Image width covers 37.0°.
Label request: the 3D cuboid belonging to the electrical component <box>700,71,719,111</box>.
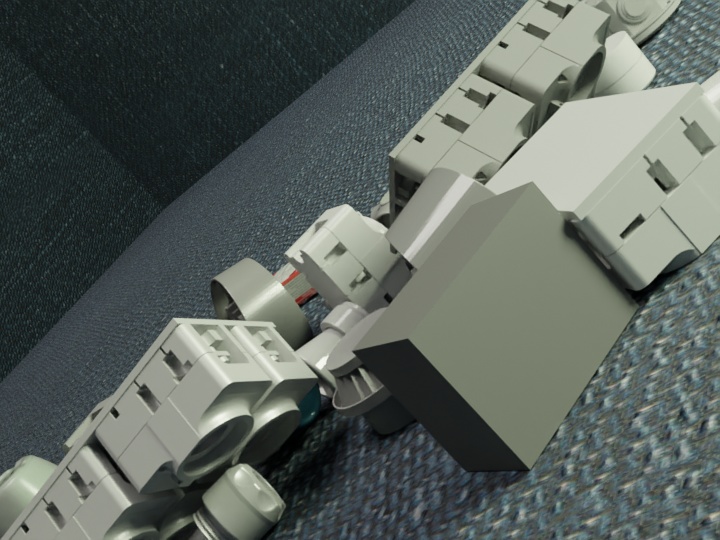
[{"bbox_3d":[0.204,-0.091,0.573,0.078,0.040,0.040,-39,13,14],"label":"electrical component"}]

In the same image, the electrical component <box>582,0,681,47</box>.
[{"bbox_3d":[0.224,-0.220,0.904,0.080,0.051,0.080,-40,13,11],"label":"electrical component"}]

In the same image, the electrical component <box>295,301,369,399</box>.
[{"bbox_3d":[-0.014,0.055,0.743,0.055,0.045,0.045,-47,14,-20],"label":"electrical component"}]

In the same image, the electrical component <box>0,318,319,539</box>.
[{"bbox_3d":[-0.119,0.119,0.661,0.186,0.060,0.105,-50,-23,15],"label":"electrical component"}]

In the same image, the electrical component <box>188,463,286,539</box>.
[{"bbox_3d":[-0.078,0.148,0.637,0.062,0.043,0.043,-45,13,-4],"label":"electrical component"}]

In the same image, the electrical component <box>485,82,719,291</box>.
[{"bbox_3d":[0.133,-0.043,0.583,0.089,0.061,0.150,-46,13,-6],"label":"electrical component"}]

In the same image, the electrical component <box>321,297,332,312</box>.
[{"bbox_3d":[-0.001,0.006,0.869,0.081,0.042,0.063,-38,17,22],"label":"electrical component"}]

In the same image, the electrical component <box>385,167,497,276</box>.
[{"bbox_3d":[0.064,-0.009,0.603,0.064,0.099,0.099,-48,12,5],"label":"electrical component"}]

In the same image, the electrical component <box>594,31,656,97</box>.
[{"bbox_3d":[0.161,-0.157,0.838,0.052,0.073,0.138,-47,13,-16],"label":"electrical component"}]

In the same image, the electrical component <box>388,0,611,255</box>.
[{"bbox_3d":[0.098,-0.090,0.729,0.186,0.060,0.105,-49,-22,-25],"label":"electrical component"}]

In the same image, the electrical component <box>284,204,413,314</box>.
[{"bbox_3d":[0.000,0.000,0.777,0.055,0.089,0.050,-47,13,-18],"label":"electrical component"}]

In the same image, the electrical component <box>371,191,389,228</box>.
[{"bbox_3d":[0.036,-0.047,0.925,0.079,0.044,0.077,-29,19,46],"label":"electrical component"}]

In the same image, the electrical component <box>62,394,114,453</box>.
[{"bbox_3d":[-0.174,0.142,0.836,0.050,0.089,0.055,-30,18,43],"label":"electrical component"}]

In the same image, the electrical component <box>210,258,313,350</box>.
[{"bbox_3d":[-0.087,0.042,0.895,0.064,0.099,0.099,-40,12,-17],"label":"electrical component"}]
